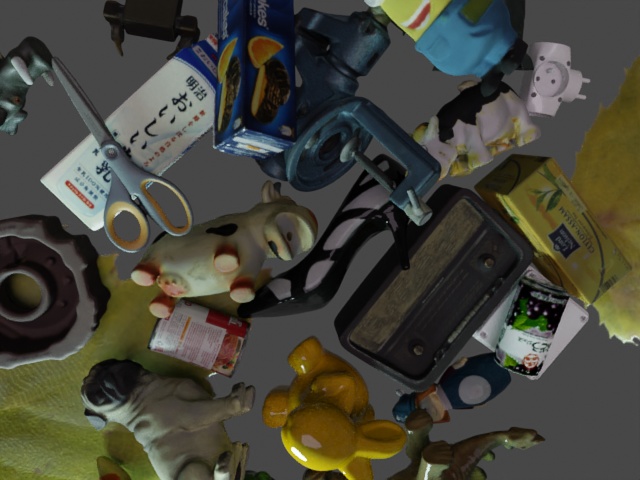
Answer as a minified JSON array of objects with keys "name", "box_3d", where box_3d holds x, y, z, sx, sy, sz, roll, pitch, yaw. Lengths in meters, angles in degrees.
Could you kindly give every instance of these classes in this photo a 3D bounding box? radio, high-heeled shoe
[{"name":"radio","box_3d":[0.134,0.059,0.642,0.131,0.073,0.229,37,96,-12]},{"name":"high-heeled shoe","box_3d":[-0.001,-0.002,0.629,0.249,0.086,0.145,-19,68,16]}]

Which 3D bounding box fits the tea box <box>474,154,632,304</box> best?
[{"name":"tea box","box_3d":[0.270,-0.016,0.630,0.068,0.098,0.169,-42,101,3]}]

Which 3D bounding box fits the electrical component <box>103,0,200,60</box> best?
[{"name":"electrical component","box_3d":[-0.179,-0.235,0.567,0.102,0.045,0.078,2,73,-9]}]

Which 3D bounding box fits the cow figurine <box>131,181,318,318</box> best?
[{"name":"cow figurine","box_3d":[-0.095,0.006,0.591,0.195,0.127,0.085,-14,126,13]}]

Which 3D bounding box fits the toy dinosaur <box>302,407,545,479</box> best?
[{"name":"toy dinosaur","box_3d":[0.071,0.358,0.674,0.471,0.105,0.198,-33,114,13]}]

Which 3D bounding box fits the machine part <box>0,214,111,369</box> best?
[{"name":"machine part","box_3d":[-0.330,0.055,0.602,0.179,0.056,0.179,-1,101,-5]}]

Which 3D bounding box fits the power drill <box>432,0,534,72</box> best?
[{"name":"power drill","box_3d":[0.165,-0.278,0.554,0.232,0.086,0.207,-7,103,-28]}]

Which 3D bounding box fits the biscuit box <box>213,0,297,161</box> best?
[{"name":"biscuit box","box_3d":[-0.064,-0.186,0.532,0.063,0.059,0.202,8,74,-37]}]

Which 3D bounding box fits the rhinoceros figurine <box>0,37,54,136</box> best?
[{"name":"rhinoceros figurine","box_3d":[-0.363,-0.147,0.548,0.190,0.073,0.112,-37,102,2]}]

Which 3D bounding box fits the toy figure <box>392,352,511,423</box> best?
[{"name":"toy figure","box_3d":[0.164,0.194,0.685,0.154,0.057,0.064,-27,65,2]}]

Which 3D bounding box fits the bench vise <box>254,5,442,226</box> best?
[{"name":"bench vise","box_3d":[0.042,-0.119,0.550,0.223,0.128,0.241,-46,66,11]}]

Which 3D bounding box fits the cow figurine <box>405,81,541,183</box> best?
[{"name":"cow figurine","box_3d":[0.155,-0.121,0.592,0.167,0.068,0.098,-25,93,-24]}]

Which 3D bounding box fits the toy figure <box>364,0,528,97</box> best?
[{"name":"toy figure","box_3d":[0.106,-0.214,0.486,0.180,0.089,0.082,38,125,-8]}]

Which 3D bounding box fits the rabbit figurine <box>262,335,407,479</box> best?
[{"name":"rabbit figurine","box_3d":[0.006,0.207,0.599,0.162,0.173,0.122,39,93,5]}]

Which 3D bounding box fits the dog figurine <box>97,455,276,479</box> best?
[{"name":"dog figurine","box_3d":[-0.176,0.323,0.649,0.219,0.108,0.191,37,96,-9]}]

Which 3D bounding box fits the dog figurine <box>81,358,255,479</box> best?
[{"name":"dog figurine","box_3d":[-0.180,0.225,0.604,0.191,0.121,0.172,3,61,3]}]
